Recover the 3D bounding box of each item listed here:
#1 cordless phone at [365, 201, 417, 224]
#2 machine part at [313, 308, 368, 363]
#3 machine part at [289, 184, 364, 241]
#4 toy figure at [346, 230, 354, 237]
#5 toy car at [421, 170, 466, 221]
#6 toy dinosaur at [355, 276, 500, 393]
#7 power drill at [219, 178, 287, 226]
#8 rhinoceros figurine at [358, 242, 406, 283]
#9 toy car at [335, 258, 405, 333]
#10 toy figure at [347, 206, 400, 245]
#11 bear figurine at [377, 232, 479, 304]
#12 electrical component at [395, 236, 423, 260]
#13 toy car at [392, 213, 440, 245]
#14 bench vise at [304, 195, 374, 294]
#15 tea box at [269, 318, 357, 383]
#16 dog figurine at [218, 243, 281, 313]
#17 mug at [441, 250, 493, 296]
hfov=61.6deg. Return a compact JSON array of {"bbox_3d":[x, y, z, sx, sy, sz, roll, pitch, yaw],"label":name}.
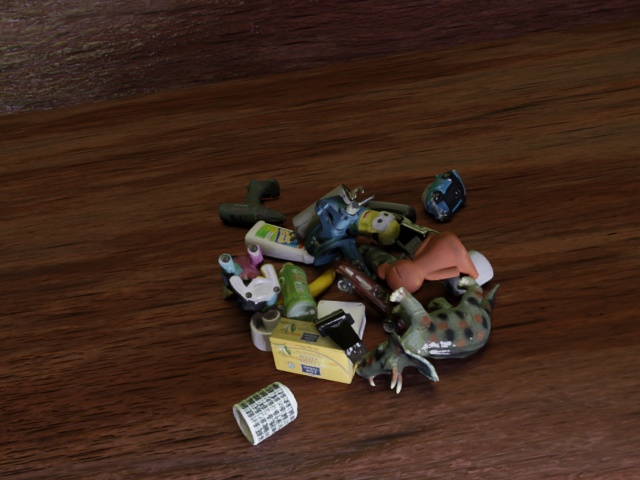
[{"bbox_3d":[0.214,-0.079,1.563,0.147,0.088,0.184,7,16,18],"label":"cordless phone"},{"bbox_3d":[0.044,0.183,1.053,0.084,0.039,0.139,-15,31,-17],"label":"machine part"},{"bbox_3d":[0.013,-0.072,1.419,0.243,0.079,0.079,-35,28,18],"label":"machine part"},{"bbox_3d":[0.087,-0.038,1.532,0.058,0.064,0.154,46,48,10],"label":"toy figure"},{"bbox_3d":[0.354,-0.125,1.584,0.103,0.109,0.162,-5,37,50],"label":"toy car"},{"bbox_3d":[0.267,0.186,1.110,0.405,0.131,0.192,-11,56,-21],"label":"toy dinosaur"},{"bbox_3d":[-0.190,-0.112,1.702,0.232,0.085,0.207,0,41,17],"label":"power drill"},{"bbox_3d":[0.170,0.069,1.349,0.112,0.073,0.191,-15,30,-30],"label":"rhinoceros figurine"},{"bbox_3d":[0.121,0.120,1.201,0.202,0.053,0.089,43,47,-1],"label":"toy car"},{"bbox_3d":[0.131,-0.042,1.419,0.180,0.089,0.082,14,72,44],"label":"toy figure"},{"bbox_3d":[0.240,0.071,1.209,0.196,0.131,0.120,-36,53,6],"label":"bear figurine"},{"bbox_3d":[0.243,0.030,1.340,0.048,0.074,0.119,-40,44,0],"label":"electrical component"},{"bbox_3d":[0.244,-0.009,1.421,0.202,0.073,0.056,28,27,29],"label":"toy car"},{"bbox_3d":[0.061,0.017,1.318,0.129,0.223,0.240,-10,66,-50],"label":"bench vise"},{"bbox_3d":[-0.011,0.228,1.116,0.170,0.098,0.068,4,34,21],"label":"tea box"},{"bbox_3d":[-0.178,0.107,1.290,0.108,0.219,0.191,-27,74,-21],"label":"dog figurine"},{"bbox_3d":[0.337,0.078,1.284,0.107,0.080,0.110,-32,48,-18],"label":"mug"}]
